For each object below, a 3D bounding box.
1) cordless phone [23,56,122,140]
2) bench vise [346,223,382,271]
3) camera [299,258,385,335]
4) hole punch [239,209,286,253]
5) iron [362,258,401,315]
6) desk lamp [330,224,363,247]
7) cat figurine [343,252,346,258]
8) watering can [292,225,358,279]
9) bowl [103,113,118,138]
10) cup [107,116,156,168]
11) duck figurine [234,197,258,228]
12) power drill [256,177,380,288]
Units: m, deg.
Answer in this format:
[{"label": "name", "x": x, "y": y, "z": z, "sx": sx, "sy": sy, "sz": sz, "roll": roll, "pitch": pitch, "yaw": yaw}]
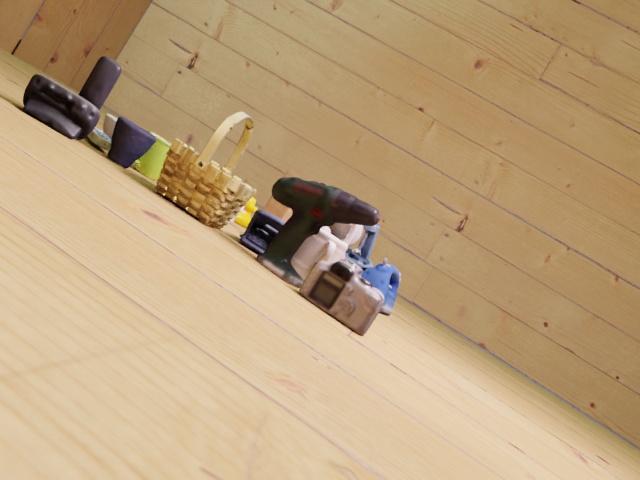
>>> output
[{"label": "cordless phone", "x": -0.508, "y": -0.315, "z": 1.182, "sx": 0.148, "sy": 0.185, "sz": 0.094, "roll": 31, "pitch": 2, "yaw": -26}, {"label": "bench vise", "x": 0.113, "y": 0.039, "z": 1.702, "sx": 0.121, "sy": 0.219, "sz": 0.208, "roll": 33, "pitch": 2, "yaw": 13}, {"label": "camera", "x": 0.055, "y": 0.096, "z": 1.066, "sx": 0.143, "sy": 0.101, "sz": 0.137, "roll": 33, "pitch": 2, "yaw": 16}, {"label": "hole punch", "x": -0.113, "y": -0.012, "z": 1.253, "sx": 0.109, "sy": 0.091, "sz": 0.101, "roll": 32, "pitch": 2, "yaw": -5}, {"label": "iron", "x": 0.190, "y": 0.135, "z": 1.691, "sx": 0.118, "sy": 0.141, "sz": 0.259, "roll": 33, "pitch": 2, "yaw": 26}, {"label": "desk lamp", "x": 0.039, "y": 0.001, "z": 1.572, "sx": 0.118, "sy": 0.213, "sz": 0.203, "roll": 32, "pitch": 2, "yaw": 0}, {"label": "cat figurine", "x": 0.044, "y": 0.066, "z": 1.425, "sx": 0.128, "sy": 0.118, "sz": 0.067, "roll": 32, "pitch": 2, "yaw": 2}, {"label": "watering can", "x": 0.010, "y": 0.004, "z": 1.303, "sx": 0.101, "sy": 0.194, "sz": 0.172, "roll": 31, "pitch": 2, "yaw": -35}, {"label": "bowl", "x": -0.497, "y": -0.254, "z": 1.491, "sx": 0.167, "sy": 0.075, "sz": 0.167, "roll": 32, "pitch": 2, "yaw": -1}, {"label": "cup", "x": -0.428, "y": -0.213, "z": 1.254, "sx": 0.117, "sy": 0.095, "sz": 0.092, "roll": 33, "pitch": 2, "yaw": 34}, {"label": "duck figurine", "x": -0.219, "y": -0.089, "z": 1.623, "sx": 0.077, "sy": 0.086, "sz": 0.105, "roll": 34, "pitch": 2, "yaw": 39}, {"label": "power drill", "x": -0.021, "y": -0.018, "z": 1.117, "sx": 0.229, "sy": 0.208, "sz": 0.076, "roll": 33, "pitch": 2, "yaw": 25}]
